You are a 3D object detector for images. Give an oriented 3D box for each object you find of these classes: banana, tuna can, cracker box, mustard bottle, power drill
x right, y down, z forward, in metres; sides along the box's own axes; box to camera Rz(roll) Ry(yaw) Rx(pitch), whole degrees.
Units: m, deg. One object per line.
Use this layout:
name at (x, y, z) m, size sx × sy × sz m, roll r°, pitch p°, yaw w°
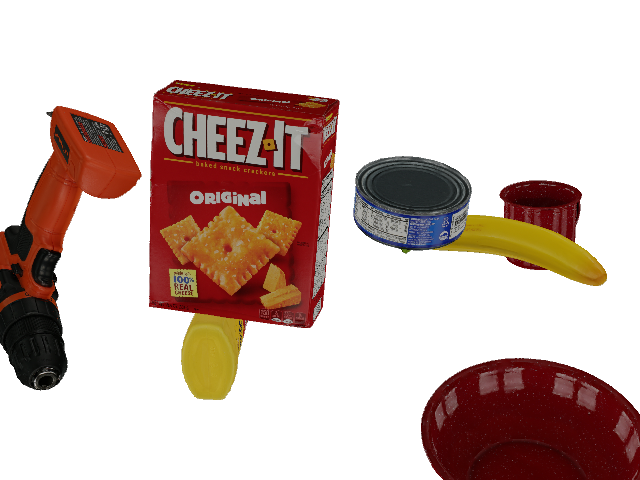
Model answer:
banana at (0.181, 0.007, 1.038) m, size 0.198 × 0.037 × 0.069 m, roll 8°, pitch 47°, yaw 20°
tuna can at (0.067, -0.028, 0.790) m, size 0.086 × 0.034 × 0.086 m, roll 3°, pitch 32°, yaw -2°
cracker box at (-0.075, -0.032, 1.008) m, size 0.164 × 0.214 × 0.072 m, roll 8°, pitch 21°, yaw 9°
mustard bottle at (-0.108, 0.085, 1.178) m, size 0.058 × 0.096 × 0.191 m, roll 1°, pitch 27°, yaw 4°
power drill at (-0.212, 0.002, 0.852) m, size 0.057 × 0.188 × 0.185 m, roll 17°, pitch 25°, yaw -38°

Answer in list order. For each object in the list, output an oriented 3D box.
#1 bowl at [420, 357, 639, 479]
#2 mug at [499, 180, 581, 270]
bowl at (0.152, 0.157, 0.769) m, size 0.162 × 0.055 × 0.162 m, roll -1°, pitch 36°, yaw 0°
mug at (0.265, -0.021, 1.255) m, size 0.117 × 0.081 × 0.093 m, roll -23°, pitch 29°, yaw -38°
